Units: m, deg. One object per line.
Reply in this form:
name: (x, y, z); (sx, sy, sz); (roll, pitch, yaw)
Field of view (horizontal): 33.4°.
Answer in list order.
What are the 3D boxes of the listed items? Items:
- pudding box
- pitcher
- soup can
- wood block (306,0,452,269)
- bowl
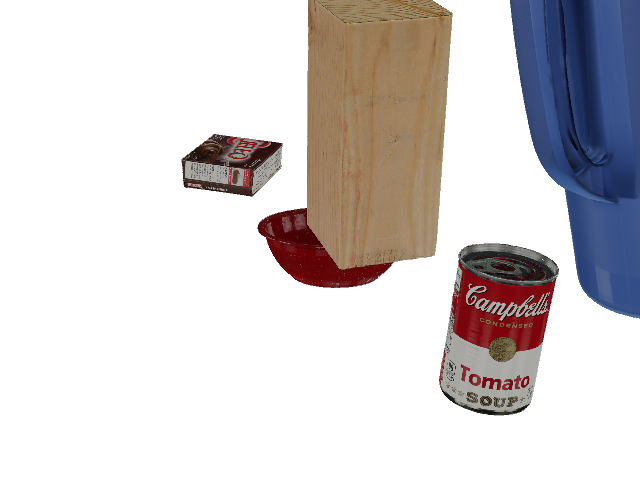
pudding box: (-0.103, -0.091, 1.269); (0.090, 0.039, 0.113); (8, 25, 13)
pitcher: (0.178, -0.080, 0.572); (0.149, 0.243, 0.145); (-7, 22, 7)
soup can: (0.122, 0.061, 0.742); (0.068, 0.102, 0.068); (6, 21, -2)
wood block: (0.044, -0.092, 0.869); (0.090, 0.206, 0.091); (-8, 29, -16)
bowl: (0.016, 0.010, 1.110); (0.162, 0.055, 0.162); (0, 15, 0)
